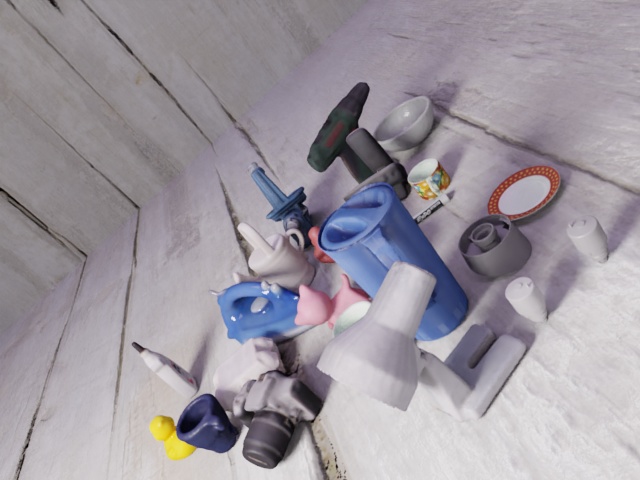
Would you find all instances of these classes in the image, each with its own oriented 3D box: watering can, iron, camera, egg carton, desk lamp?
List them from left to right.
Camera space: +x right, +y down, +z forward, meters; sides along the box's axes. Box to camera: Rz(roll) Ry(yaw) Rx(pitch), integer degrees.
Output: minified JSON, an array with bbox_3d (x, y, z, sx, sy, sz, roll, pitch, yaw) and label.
[{"bbox_3d":[-0.138,0.257,1.092,0.150,0.069,0.107,-41,26,4],"label":"egg carton"},{"bbox_3d":[-0.114,0.130,1.171,0.257,0.142,0.119,-18,35,42],"label":"iron"},{"bbox_3d":[-0.091,0.292,0.935,0.142,0.101,0.137,-19,35,40],"label":"camera"},{"bbox_3d":[-0.112,0.040,1.245,0.100,0.194,0.173,-7,43,50],"label":"watering can"},{"bbox_3d":[0.124,0.141,0.729,0.203,0.214,0.117,-50,27,-14],"label":"desk lamp"}]

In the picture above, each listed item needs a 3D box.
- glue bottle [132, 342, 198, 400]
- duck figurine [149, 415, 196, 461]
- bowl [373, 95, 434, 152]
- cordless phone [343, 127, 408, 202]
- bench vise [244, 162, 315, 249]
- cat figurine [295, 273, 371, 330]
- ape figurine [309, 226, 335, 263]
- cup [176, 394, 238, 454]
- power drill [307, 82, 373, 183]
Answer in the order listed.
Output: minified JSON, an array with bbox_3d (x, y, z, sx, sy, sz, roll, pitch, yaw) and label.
[{"bbox_3d":[-0.337,0.273,1.231,0.037,0.173,0.078,-47,26,-9],"label":"glue bottle"},{"bbox_3d":[-0.287,0.373,1.107,0.104,0.086,0.077,-12,39,47],"label":"duck figurine"},{"bbox_3d":[0.214,-0.270,1.395,0.167,0.075,0.167,-33,27,20],"label":"bowl"},{"bbox_3d":[0.096,-0.150,1.252,0.147,0.185,0.094,-35,27,17],"label":"cordless phone"},{"bbox_3d":[-0.083,-0.096,1.382,0.121,0.220,0.206,-46,26,-7],"label":"bench vise"},{"bbox_3d":[0.015,0.115,1.037,0.128,0.118,0.067,-42,26,2],"label":"cat figurine"},{"bbox_3d":[0.011,0.004,1.242,0.078,0.092,0.076,-45,26,-6],"label":"ape figurine"},{"bbox_3d":[-0.184,0.334,1.010,0.117,0.095,0.092,-13,39,46],"label":"cup"},{"bbox_3d":[0.085,-0.224,1.353,0.230,0.209,0.075,-48,26,-10],"label":"power drill"}]
